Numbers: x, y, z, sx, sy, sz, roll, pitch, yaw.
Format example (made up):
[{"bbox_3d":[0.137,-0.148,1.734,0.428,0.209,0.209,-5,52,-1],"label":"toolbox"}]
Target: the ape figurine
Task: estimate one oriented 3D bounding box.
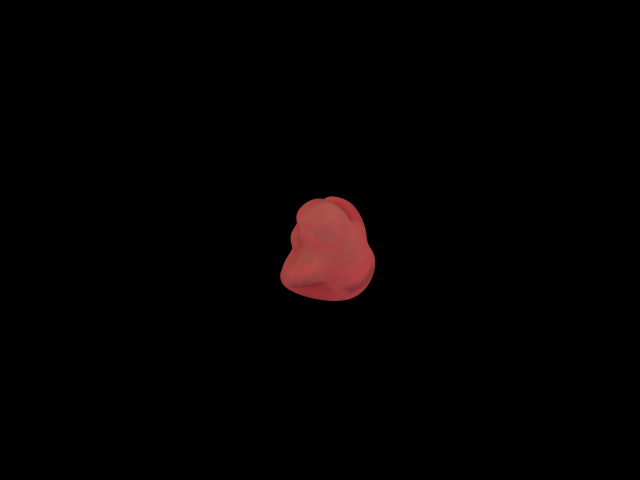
[{"bbox_3d":[0.004,0.001,0.400,0.078,0.092,0.076,-38,70,-16],"label":"ape figurine"}]
